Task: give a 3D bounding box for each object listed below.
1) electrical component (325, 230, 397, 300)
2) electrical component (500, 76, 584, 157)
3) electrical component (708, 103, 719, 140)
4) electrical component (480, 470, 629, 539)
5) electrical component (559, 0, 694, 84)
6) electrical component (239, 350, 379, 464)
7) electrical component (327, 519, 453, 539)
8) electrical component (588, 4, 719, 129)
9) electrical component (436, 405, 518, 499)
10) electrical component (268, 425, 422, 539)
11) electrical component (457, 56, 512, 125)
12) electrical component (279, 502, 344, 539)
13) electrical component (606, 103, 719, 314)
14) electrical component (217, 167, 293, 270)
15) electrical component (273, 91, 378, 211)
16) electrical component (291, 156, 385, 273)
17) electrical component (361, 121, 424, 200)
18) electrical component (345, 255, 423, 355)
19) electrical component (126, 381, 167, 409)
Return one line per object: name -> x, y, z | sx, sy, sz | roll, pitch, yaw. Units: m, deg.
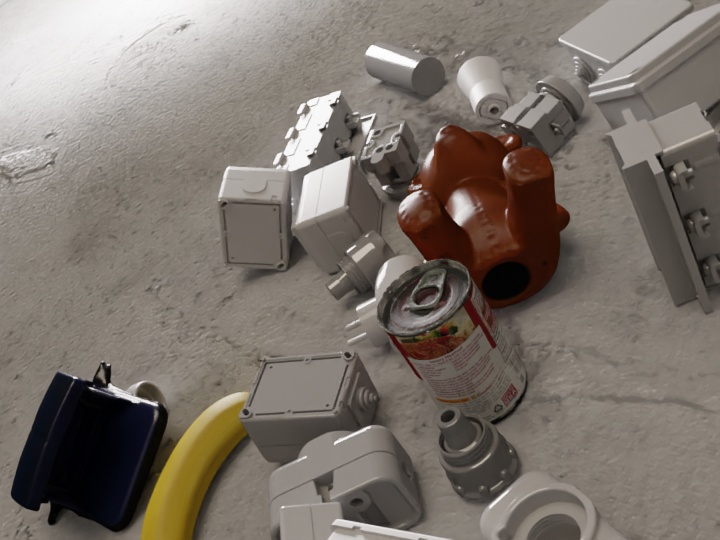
electrical component -> 0.000, 0.000, 0.903 | 0.062, 0.043, 0.043 | -38, 33, -4
electrical component -> 0.161, -0.135, 0.933 | 0.055, 0.048, 0.066 | -48, 35, -7
electrical component -> 0.301, -0.099, 0.773 | 0.099, 0.064, 0.099 | -28, 20, 11
electrical component -> 0.113, 0.157, 0.593 | 0.054, 0.059, 0.095 | -40, 34, -8
electrical component -> 0.239, -0.198, 0.942 | 0.100, 0.048, 0.099 | -36, 33, -3
electrical component -> -0.029, 0.103, 0.789 | 0.096, 0.061, 0.061 | -7, 41, 24
electrical component -> 0.022, 0.191, 0.594 | 0.100, 0.099, 0.048 | -1, 33, 40
electrical component -> 0.248, -0.153, 0.838 | 0.109, 0.056, 0.109 | -36, 8, -2
electrical component -> 0.069, 0.112, 0.685 | 0.048, 0.062, 0.048 | -23, 35, 17
electrical component -> -0.012, 0.148, 0.717 | 0.095, 0.053, 0.059 | -27, 34, 11
electrical component -> 0.120, -0.167, 1.013 | 0.044, 0.044, 0.065 | -26, 39, 12
electrical component -> -0.010, 0.183, 0.669 | 0.077, 0.065, 0.047 | -3, 35, -6
electrical component -> 0.214, -0.043, 0.703 | 0.063, 0.121, 0.078 | -23, 35, 13
electrical component -> -0.096, -0.045, 1.003 | 0.062, 0.096, 0.061 | 3, 40, 2
electrical component -> -0.038, -0.116, 1.063 | 0.079, 0.063, 0.121 | -12, 39, 30
electrical component -> -0.020, -0.052, 0.969 | 0.061, 0.061, 0.096 | -20, 36, 21
electrical component -> 0.034, -0.098, 0.986 | 0.048, 0.055, 0.066 | -13, 39, 29
electrical component -> 0.024, 0.036, 0.836 | 0.079, 0.044, 0.077 | -27, 34, 11
electrical component -> -0.196, 0.121, 0.923 | 0.046, 0.040, 0.040 | -22, 35, 27
